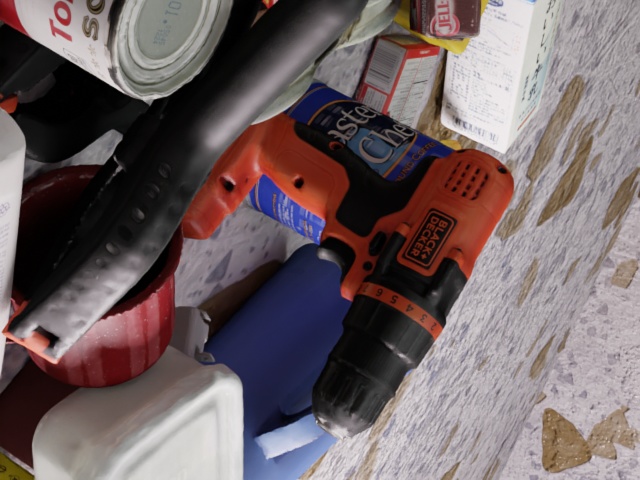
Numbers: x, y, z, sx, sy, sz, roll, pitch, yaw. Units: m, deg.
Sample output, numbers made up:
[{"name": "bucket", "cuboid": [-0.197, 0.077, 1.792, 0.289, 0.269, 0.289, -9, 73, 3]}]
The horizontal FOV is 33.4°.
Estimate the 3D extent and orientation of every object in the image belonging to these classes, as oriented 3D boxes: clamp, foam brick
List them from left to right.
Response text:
[{"name": "foam brick", "cuboid": [-0.151, 0.112, 0.623, 0.053, 0.051, 0.078, -55, 158, -17]}, {"name": "clamp", "cuboid": [-0.099, -0.090, 0.502, 0.171, 0.039, 0.120, -22, 128, -62]}, {"name": "clamp", "cuboid": [-0.067, -0.042, 0.468, 0.210, 0.036, 0.165, -53, -158, 6]}]

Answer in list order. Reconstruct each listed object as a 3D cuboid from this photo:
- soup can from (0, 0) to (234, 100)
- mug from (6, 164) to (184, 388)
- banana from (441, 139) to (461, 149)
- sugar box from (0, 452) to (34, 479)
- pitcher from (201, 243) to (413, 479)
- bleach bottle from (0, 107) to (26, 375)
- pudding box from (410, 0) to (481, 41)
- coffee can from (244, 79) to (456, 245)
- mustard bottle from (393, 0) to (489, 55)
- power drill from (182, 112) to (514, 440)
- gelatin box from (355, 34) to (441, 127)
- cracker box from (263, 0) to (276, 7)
[{"name": "soup can", "cuboid": [-0.091, -0.104, 0.405, 0.068, 0.102, 0.068, -45, 154, -30]}, {"name": "mug", "cuboid": [-0.126, 0.026, 0.537, 0.117, 0.093, 0.081, -17, 148, -17]}, {"name": "banana", "cuboid": [0.071, -0.059, 0.913, 0.070, 0.037, 0.197, -21, 180, 21]}, {"name": "sugar box", "cuboid": [-0.225, 0.201, 0.576, 0.175, 0.048, 0.093, -40, 151, -46]}, {"name": "pitcher", "cuboid": [-0.039, 0.118, 0.776, 0.242, 0.145, 0.149, -42, 156, -34]}, {"name": "bleach bottle", "cuboid": [-0.185, 0.056, 0.458, 0.102, 0.068, 0.251, -28, 146, -43]}, {"name": "pudding box", "cuboid": [0.080, -0.189, 0.689, 0.090, 0.039, 0.113, -103, -166, -76]}, {"name": "coffee can", "cuboid": [0.032, -0.036, 0.730, 0.102, 0.140, 0.103, -48, 156, -30]}, {"name": "mustard bottle", "cuboid": [0.116, -0.238, 0.780, 0.096, 0.058, 0.192, 16, 103, -57]}, {"name": "power drill", "cuboid": [-0.004, 0.001, 0.629, 0.184, 0.188, 0.057, -57, 160, -14]}, {"name": "gelatin box", "cuboid": [0.056, -0.116, 0.842, 0.073, 0.030, 0.089, -23, 138, -60]}, {"name": "cracker box", "cuboid": [0.043, -0.231, 0.521, 0.164, 0.072, 0.214, -15, 137, -26]}]
